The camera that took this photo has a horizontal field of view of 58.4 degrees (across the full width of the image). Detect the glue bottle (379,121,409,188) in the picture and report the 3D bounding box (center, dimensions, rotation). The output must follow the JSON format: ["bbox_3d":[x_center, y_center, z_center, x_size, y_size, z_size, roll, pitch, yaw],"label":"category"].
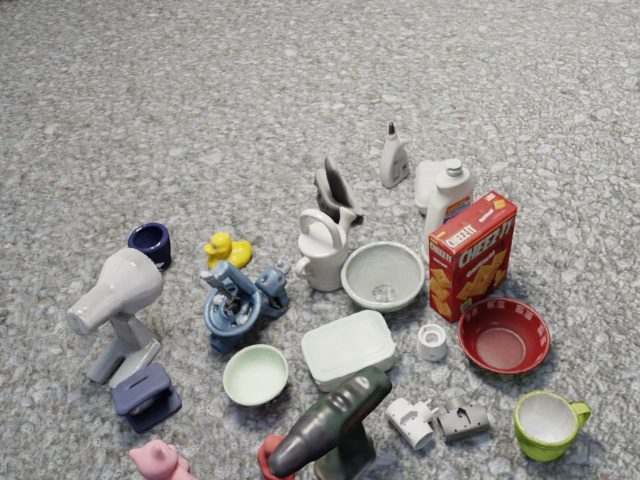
[{"bbox_3d":[0.172,-0.206,1.342,0.078,0.173,0.037,-38,53,-22],"label":"glue bottle"}]

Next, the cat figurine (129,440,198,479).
[{"bbox_3d":[-0.246,0.377,0.931,0.127,0.118,0.067,29,59,30],"label":"cat figurine"}]

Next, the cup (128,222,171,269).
[{"bbox_3d":[-0.376,0.032,1.277,0.091,0.095,0.118,13,52,20],"label":"cup"}]

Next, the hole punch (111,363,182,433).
[{"bbox_3d":[-0.326,0.280,1.050,0.109,0.091,0.100,-32,51,-18],"label":"hole punch"}]

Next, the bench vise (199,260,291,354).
[{"bbox_3d":[-0.153,0.091,1.101,0.121,0.220,0.208,17,54,23],"label":"bench vise"}]

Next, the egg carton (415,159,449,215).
[{"bbox_3d":[0.273,-0.124,1.321,0.107,0.069,0.150,0,49,10],"label":"egg carton"}]

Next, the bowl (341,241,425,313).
[{"bbox_3d":[0.128,0.087,1.155,0.167,0.075,0.167,-5,48,6],"label":"bowl"}]

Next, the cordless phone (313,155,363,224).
[{"bbox_3d":[0.033,-0.136,1.295,0.094,0.185,0.147,-19,48,-7],"label":"cordless phone"}]

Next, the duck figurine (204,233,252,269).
[{"bbox_3d":[-0.207,0.018,1.266,0.104,0.086,0.077,-18,48,-6],"label":"duck figurine"}]

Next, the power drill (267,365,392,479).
[{"bbox_3d":[0.025,0.308,0.885,0.075,0.209,0.230,32,60,32],"label":"power drill"}]

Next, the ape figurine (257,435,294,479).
[{"bbox_3d":[-0.071,0.352,0.940,0.076,0.092,0.078,31,60,31],"label":"ape figurine"}]

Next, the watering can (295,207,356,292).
[{"bbox_3d":[0.009,0.003,1.169,0.100,0.194,0.173,8,50,17],"label":"watering can"}]

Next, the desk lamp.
[{"bbox_3d":[-0.381,0.150,1.092,0.117,0.214,0.203,14,53,22],"label":"desk lamp"}]
